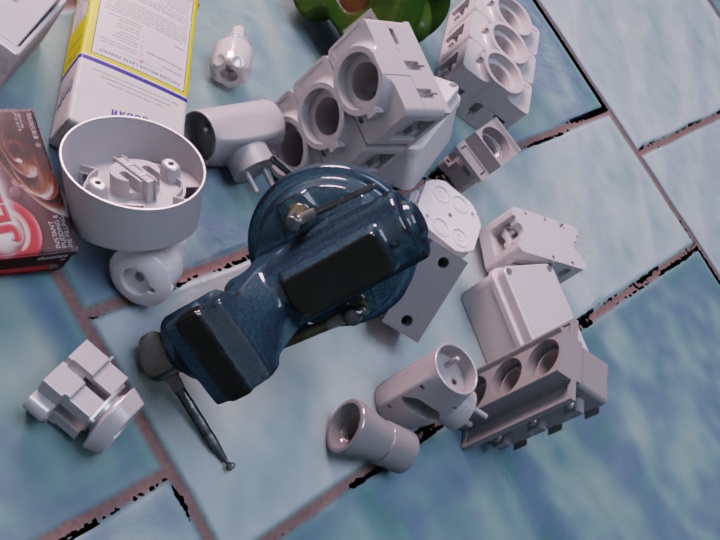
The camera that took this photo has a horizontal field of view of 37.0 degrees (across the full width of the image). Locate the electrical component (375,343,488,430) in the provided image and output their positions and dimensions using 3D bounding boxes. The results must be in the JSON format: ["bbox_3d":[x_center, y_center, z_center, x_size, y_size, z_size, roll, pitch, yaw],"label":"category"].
[{"bbox_3d":[0.066,0.102,0.859,0.079,0.077,0.043,34,45,-20],"label":"electrical component"}]

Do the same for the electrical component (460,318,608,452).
[{"bbox_3d":[0.141,0.102,0.892,0.063,0.121,0.078,33,46,-24],"label":"electrical component"}]

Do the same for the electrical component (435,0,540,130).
[{"bbox_3d":[0.139,-0.226,1.153,0.089,0.062,0.150,33,46,-20],"label":"electrical component"}]

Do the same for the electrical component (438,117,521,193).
[{"bbox_3d":[0.115,-0.110,1.053,0.042,0.064,0.081,53,42,1],"label":"electrical component"}]

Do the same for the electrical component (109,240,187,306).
[{"bbox_3d":[-0.146,-0.007,0.772,0.048,0.048,0.062,45,36,-8],"label":"electrical component"}]

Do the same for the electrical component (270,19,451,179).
[{"bbox_3d":[-0.011,-0.127,0.889,0.062,0.150,0.089,-7,68,-45],"label":"electrical component"}]

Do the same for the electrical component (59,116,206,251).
[{"bbox_3d":[-0.157,-0.058,0.747,0.099,0.064,0.099,5,31,-3],"label":"electrical component"}]

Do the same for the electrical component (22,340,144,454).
[{"bbox_3d":[-0.172,0.084,0.687,0.055,0.048,0.066,41,43,-1],"label":"electrical component"}]

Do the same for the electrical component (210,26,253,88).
[{"bbox_3d":[-0.109,-0.188,0.931,0.035,0.035,0.061,28,45,-25],"label":"electrical component"}]

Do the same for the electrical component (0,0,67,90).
[{"bbox_3d":[-0.263,-0.176,0.769,0.062,0.061,0.096,37,45,-16],"label":"electrical component"}]

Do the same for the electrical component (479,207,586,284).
[{"bbox_3d":[0.163,-0.018,1.039,0.089,0.056,0.050,14,55,-34],"label":"electrical component"}]

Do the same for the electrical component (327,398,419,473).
[{"bbox_3d":[0.013,0.130,0.822,0.065,0.044,0.044,29,47,-30],"label":"electrical component"}]

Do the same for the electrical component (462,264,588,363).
[{"bbox_3d":[0.153,0.055,0.981,0.078,0.057,0.113,-3,65,-42],"label":"electrical component"}]

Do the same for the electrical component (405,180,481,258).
[{"bbox_3d":[0.066,-0.037,0.970,0.080,0.051,0.080,22,50,-29],"label":"electrical component"}]

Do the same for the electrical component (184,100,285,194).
[{"bbox_3d":[-0.095,-0.097,0.875,0.077,0.044,0.079,-19,77,-46],"label":"electrical component"}]

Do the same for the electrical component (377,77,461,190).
[{"bbox_3d":[0.037,-0.133,0.982,0.078,0.057,0.113,21,42,14],"label":"electrical component"}]
